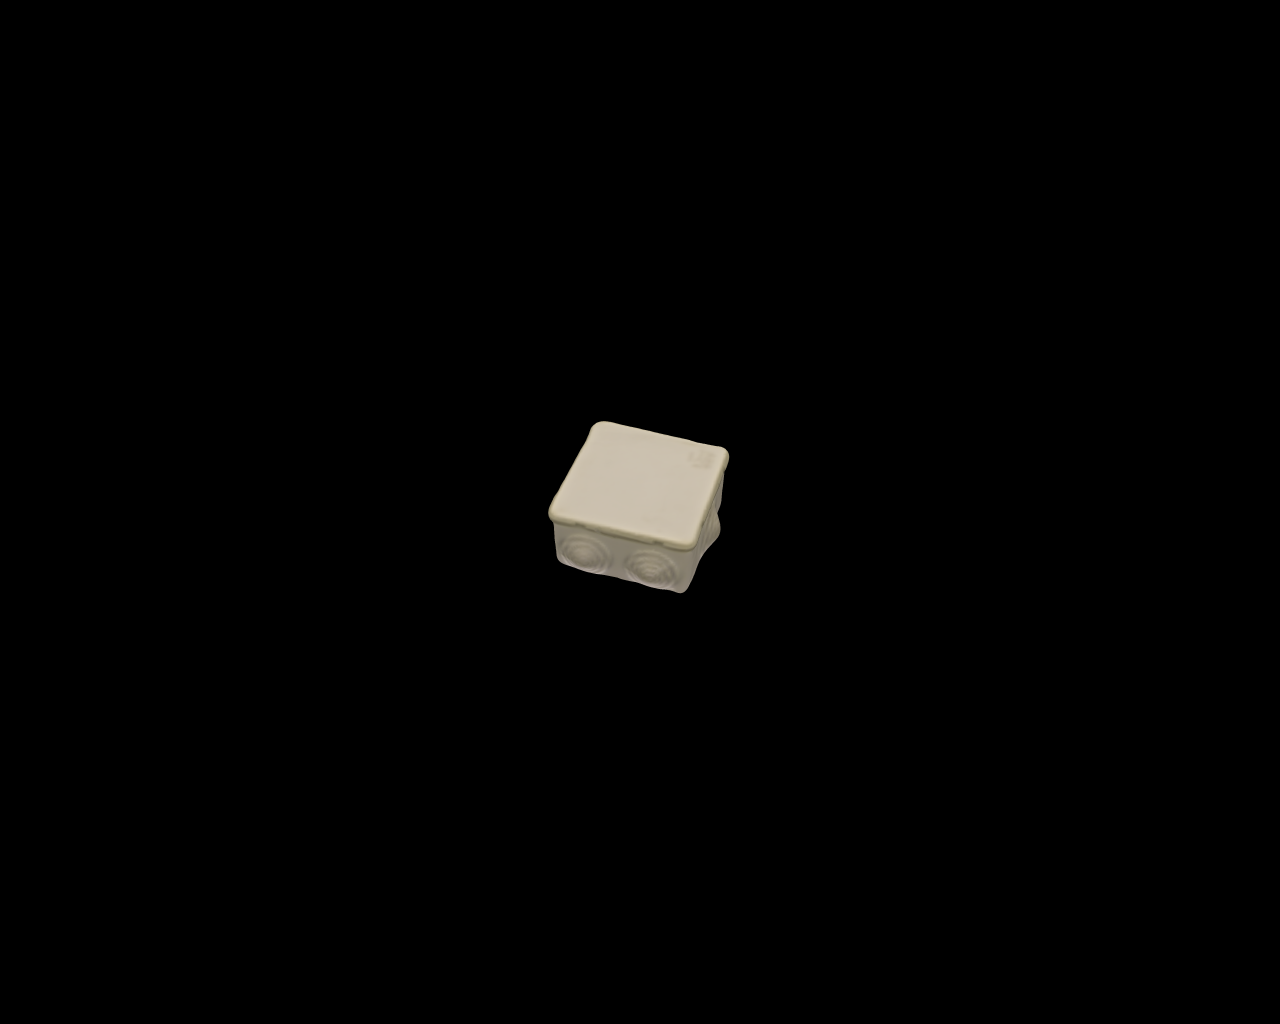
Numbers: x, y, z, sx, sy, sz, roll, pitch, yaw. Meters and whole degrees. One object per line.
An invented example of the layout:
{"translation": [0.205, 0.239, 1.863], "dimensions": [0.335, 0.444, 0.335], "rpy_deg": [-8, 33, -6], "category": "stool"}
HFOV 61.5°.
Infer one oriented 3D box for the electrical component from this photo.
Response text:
{"translation": [0.001, -0.003, 0.650], "dimensions": [0.100, 0.048, 0.100], "rpy_deg": [13, 47, 12], "category": "electrical component"}
